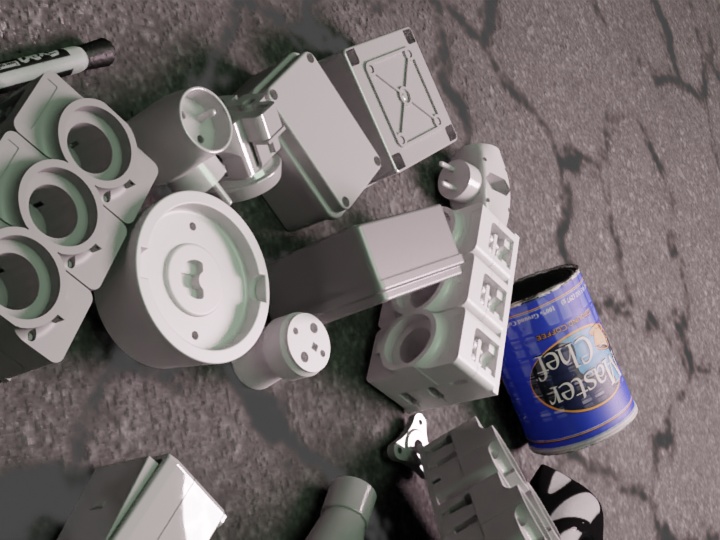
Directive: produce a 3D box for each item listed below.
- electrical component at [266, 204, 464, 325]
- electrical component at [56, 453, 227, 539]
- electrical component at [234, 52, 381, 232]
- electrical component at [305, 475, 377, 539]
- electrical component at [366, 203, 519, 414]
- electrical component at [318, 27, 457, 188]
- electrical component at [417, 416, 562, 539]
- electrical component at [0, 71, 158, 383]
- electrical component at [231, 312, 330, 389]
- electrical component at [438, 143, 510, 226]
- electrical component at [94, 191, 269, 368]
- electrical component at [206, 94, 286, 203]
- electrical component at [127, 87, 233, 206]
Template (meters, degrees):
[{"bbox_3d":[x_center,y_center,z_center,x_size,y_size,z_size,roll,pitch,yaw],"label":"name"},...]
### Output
[{"bbox_3d":[0.000,0.000,0.777,0.109,0.109,0.056,-17,87,-51],"label":"electrical component"},{"bbox_3d":[-0.132,0.154,0.596,0.061,0.062,0.096,53,42,-22],"label":"electrical component"},{"bbox_3d":[-0.045,-0.096,0.801,0.113,0.057,0.078,56,41,-19],"label":"electrical component"},{"bbox_3d":[-0.012,0.176,0.748,0.044,0.044,0.065,50,39,-25],"label":"electrical component"},{"bbox_3d":[0.065,0.028,0.858,0.062,0.089,0.150,39,49,-34],"label":"electrical component"},{"bbox_3d":[0.017,-0.134,0.890,0.109,0.056,0.108,-34,102,-50],"label":"electrical component"},{"bbox_3d":[0.102,0.188,0.754,0.105,0.060,0.186,58,5,-15],"label":"electrical component"},{"bbox_3d":[-0.185,-0.027,0.605,0.089,0.062,0.150,44,46,-30],"label":"electrical component"},{"bbox_3d":[-0.054,0.055,0.733,0.045,0.055,0.045,22,60,-43],"label":"electrical component"},{"bbox_3d":[0.097,-0.076,0.973,0.079,0.043,0.077,19,62,-45],"label":"electrical component"},{"bbox_3d":[-0.116,0.010,0.672,0.108,0.060,0.108,22,61,-46],"label":"electrical component"},{"bbox_3d":[-0.087,-0.083,0.738,0.058,0.078,0.057,-53,135,-46],"label":"electrical component"},{"bbox_3d":[-0.113,-0.070,0.694,0.079,0.077,0.043,54,42,-21],"label":"electrical component"}]
